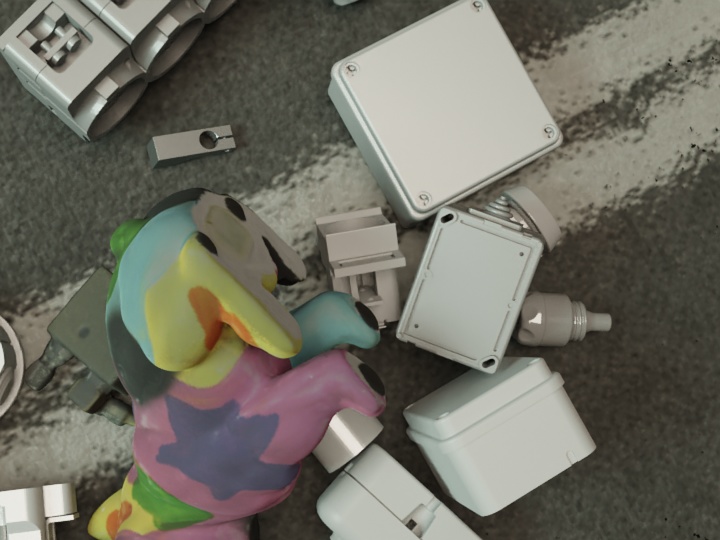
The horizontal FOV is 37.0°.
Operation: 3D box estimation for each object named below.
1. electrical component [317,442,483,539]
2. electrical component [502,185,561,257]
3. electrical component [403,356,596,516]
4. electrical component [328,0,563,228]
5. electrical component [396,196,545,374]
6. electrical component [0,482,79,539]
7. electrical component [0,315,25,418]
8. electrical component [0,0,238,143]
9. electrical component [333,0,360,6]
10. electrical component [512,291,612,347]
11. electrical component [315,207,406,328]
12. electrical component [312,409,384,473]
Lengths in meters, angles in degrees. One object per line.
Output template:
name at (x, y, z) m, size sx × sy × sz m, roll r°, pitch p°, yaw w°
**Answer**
electrical component at (0.022, 0.156, 0.642) m, size 0.095 × 0.054 × 0.059 m, roll 43°, pitch 81°, yaw -1°
electrical component at (0.092, -0.021, 0.675) m, size 0.055 × 0.048 × 0.066 m, roll -37°, pitch 89°, yaw -2°
electrical component at (0.076, 0.092, 0.626) m, size 0.078 × 0.113 × 0.057 m, roll -29°, pitch 90°, yaw -9°
electrical component at (0.052, -0.098, 0.673) m, size 0.109 × 0.056 × 0.108 m, roll -29°, pitch 88°, yaw -9°
electrical component at (0.067, 0.002, 0.624) m, size 0.062 × 0.061 × 0.096 m, roll 20°, pitch 99°, yaw 8°
electrical component at (-0.201, 0.155, 0.614) m, size 0.078 × 0.058 × 0.057 m, roll -6°, pitch 81°, yaw -7°
electrical component at (-0.239, 0.056, 0.623) m, size 0.080 × 0.051 × 0.080 m, roll 1°, pitch 84°, yaw -7°
electrical component at (-0.132, -0.153, 0.640) m, size 0.062 × 0.089 × 0.150 m, roll 42°, pitch 81°, yaw -1°
electrical component at (-0.012, -0.201, 0.681) m, size 0.035 × 0.035 × 0.061 m, roll -27°, pitch 109°, yaw -9°
electrical component at (0.128, 0.032, 0.679) m, size 0.061 × 0.035 × 0.035 m, roll 3°, pitch 83°, yaw -9°
electrical component at (0.000, 0.000, 0.650) m, size 0.042 × 0.081 × 0.063 m, roll -9°, pitch 107°, yaw -7°
electrical component at (-0.028, 0.077, 0.650) m, size 0.043 × 0.043 × 0.081 m, roll -40°, pitch 89°, yaw -9°
